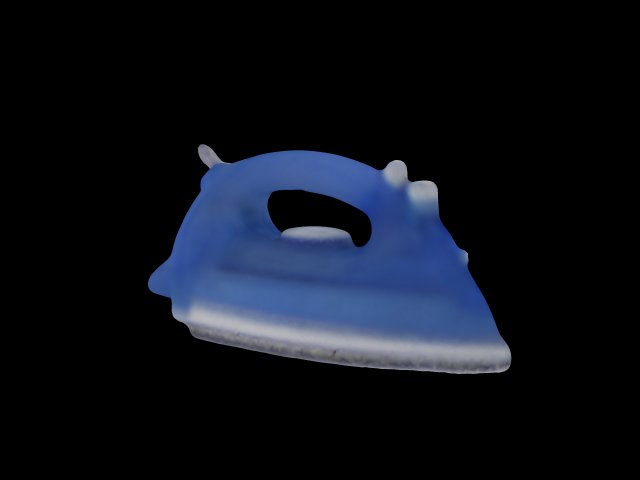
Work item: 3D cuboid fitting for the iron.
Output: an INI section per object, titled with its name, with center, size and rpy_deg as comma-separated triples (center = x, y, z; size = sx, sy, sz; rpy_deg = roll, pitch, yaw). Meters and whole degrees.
[iron]
center = 0.004, 0.001, 0.400
size = 0.257, 0.141, 0.119
rpy_deg = 4, 7, 30
